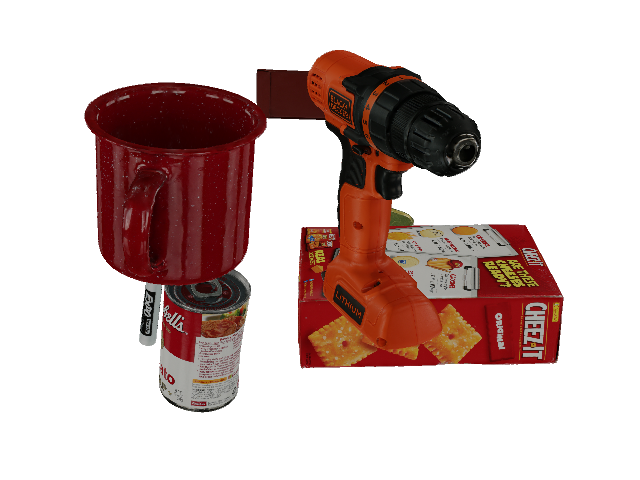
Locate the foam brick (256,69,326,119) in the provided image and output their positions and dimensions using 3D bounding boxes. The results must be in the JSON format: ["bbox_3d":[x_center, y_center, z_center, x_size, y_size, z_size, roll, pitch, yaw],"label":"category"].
[{"bbox_3d":[-0.026,-0.158,1.157,0.078,0.051,0.053,-1,11,-18],"label":"foam brick"}]

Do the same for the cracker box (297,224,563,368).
[{"bbox_3d":[0.087,0.046,0.935,0.213,0.072,0.164,0,22,0],"label":"cracker box"}]

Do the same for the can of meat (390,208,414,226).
[{"bbox_3d":[0.058,0.022,1.172,0.057,0.084,0.102,19,33,17],"label":"can of meat"}]

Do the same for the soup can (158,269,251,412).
[{"bbox_3d":[-0.094,0.078,0.859,0.068,0.102,0.068,6,31,-4],"label":"soup can"}]

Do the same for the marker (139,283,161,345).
[{"bbox_3d":[-0.181,0.064,1.152,0.020,0.121,0.020,8,37,-6],"label":"marker"}]

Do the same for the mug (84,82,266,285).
[{"bbox_3d":[-0.079,-0.024,0.556,0.093,0.081,0.117,7,29,3],"label":"mug"}]

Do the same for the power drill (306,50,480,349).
[{"bbox_3d":[0.049,-0.024,0.725,0.057,0.188,0.185,-11,27,-21],"label":"power drill"}]
